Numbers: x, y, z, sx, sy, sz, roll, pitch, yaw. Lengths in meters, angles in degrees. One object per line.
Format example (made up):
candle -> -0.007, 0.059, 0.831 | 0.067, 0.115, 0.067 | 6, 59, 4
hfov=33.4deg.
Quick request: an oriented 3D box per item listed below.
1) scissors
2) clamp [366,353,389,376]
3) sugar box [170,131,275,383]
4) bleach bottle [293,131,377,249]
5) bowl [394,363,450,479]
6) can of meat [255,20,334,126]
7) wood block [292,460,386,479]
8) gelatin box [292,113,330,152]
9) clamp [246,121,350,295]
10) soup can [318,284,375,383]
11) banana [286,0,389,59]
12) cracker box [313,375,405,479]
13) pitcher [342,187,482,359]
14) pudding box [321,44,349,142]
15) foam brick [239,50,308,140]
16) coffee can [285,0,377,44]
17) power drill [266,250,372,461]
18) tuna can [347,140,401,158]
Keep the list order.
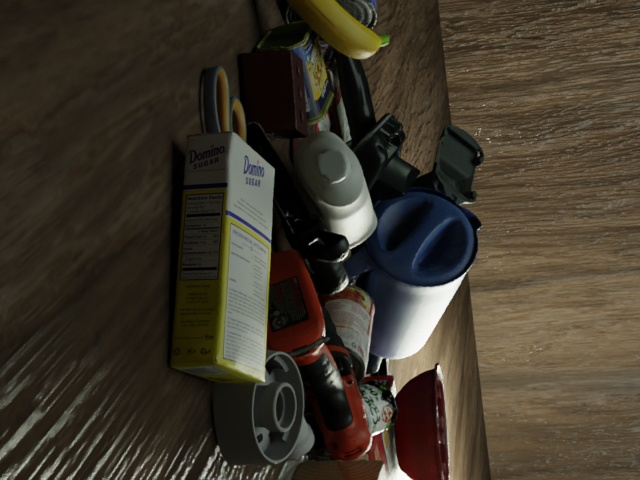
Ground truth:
scissors -> -0.077, -0.044, 0.902 | 0.096, 0.016, 0.202 | 0, 85, -77
clamp -> 0.077, 0.151, 1.476 | 0.120, 0.039, 0.171 | 78, 9, -52
sugar box -> -0.072, 0.016, 0.810 | 0.093, 0.048, 0.176 | 40, 47, -66
bleach bottle -> 0.015, -0.048, 1.041 | 0.102, 0.068, 0.251 | 58, -2, 4
bowl -> 0.121, 0.229, 1.279 | 0.162, 0.055, 0.162 | -4, 90, -80
can of meat -> -0.026, -0.170, 1.087 | 0.102, 0.057, 0.084 | -71, 152, -62
wood block -> 0.027, 0.334, 1.064 | 0.090, 0.090, 0.206 | -50, 135, -71
gelatin box -> -0.009, -0.117, 1.200 | 0.073, 0.030, 0.089 | 62, 27, -65
clamp -> -0.007, 0.001, 0.996 | 0.165, 0.036, 0.210 | 53, -8, 35
soup can -> 0.022, 0.107, 1.173 | 0.102, 0.068, 0.068 | -78, 160, -50
banana -> -0.006, -0.241, 1.066 | 0.197, 0.037, 0.069 | 40, 25, -24
cracker box -> 0.050, 0.271, 1.233 | 0.213, 0.072, 0.164 | -53, 138, -73
pitcher -> 0.095, 0.055, 1.314 | 0.243, 0.149, 0.145 | 102, 7, -59
pudding box -> 0.010, -0.172, 1.291 | 0.090, 0.039, 0.113 | -75, 159, -56
foam brick -> -0.043, -0.135, 1.005 | 0.053, 0.051, 0.078 | 8, 78, -77
coffee can -> 0.013, -0.308, 1.201 | 0.102, 0.103, 0.140 | 58, 30, -64
power drill -> -0.009, 0.094, 1.007 | 0.187, 0.057, 0.184 | 63, 5, -48
tuna can -> 0.063, -0.102, 1.392 | 0.086, 0.086, 0.034 | -80, 158, -47
